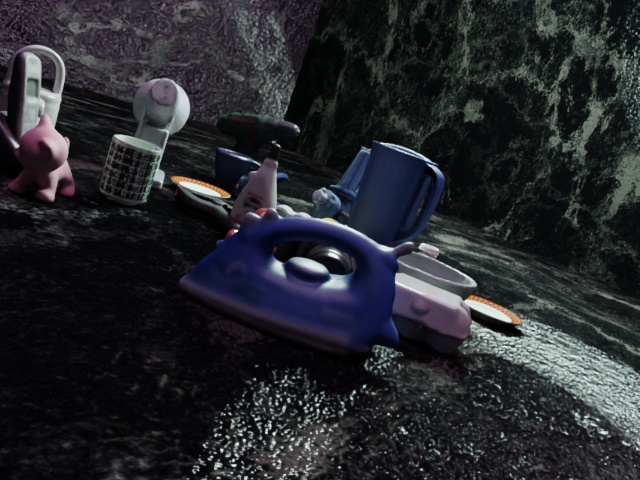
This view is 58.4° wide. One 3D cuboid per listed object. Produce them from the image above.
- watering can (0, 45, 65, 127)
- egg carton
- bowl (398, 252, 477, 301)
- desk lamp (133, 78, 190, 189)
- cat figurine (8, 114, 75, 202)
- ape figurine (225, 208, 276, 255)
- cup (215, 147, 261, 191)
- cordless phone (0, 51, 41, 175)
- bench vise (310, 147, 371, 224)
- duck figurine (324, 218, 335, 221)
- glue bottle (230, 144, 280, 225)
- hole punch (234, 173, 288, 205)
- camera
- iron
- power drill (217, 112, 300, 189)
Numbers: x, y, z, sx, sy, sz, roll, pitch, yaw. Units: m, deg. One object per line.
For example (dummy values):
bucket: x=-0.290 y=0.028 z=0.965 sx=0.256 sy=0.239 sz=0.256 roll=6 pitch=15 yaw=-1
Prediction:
watering can: x=-0.538 y=-0.264 z=1.058 sx=0.172 sy=0.194 sz=0.101 roll=25 pitch=12 yaw=26
egg carton: x=0.140 y=0.100 z=0.811 sx=0.150 sy=0.069 sz=0.107 roll=22 pitch=11 yaw=13
bowl: x=0.175 y=0.076 z=0.974 sx=0.167 sy=0.075 sz=0.167 roll=19 pitch=11 yaw=-4
desk lamp: x=-0.344 y=-0.233 z=1.197 sx=0.118 sy=0.213 sz=0.203 roll=16 pitch=12 yaw=-18
cat figurine: x=-0.389 y=-0.119 z=0.819 sx=0.067 sy=0.118 sz=0.128 roll=19 pitch=11 yaw=-6
ape figurine: x=-0.095 y=-0.004 z=0.843 sx=0.077 sy=0.092 sz=0.076 roll=25 pitch=12 yaw=25
cup: x=-0.212 y=-0.168 z=1.423 sx=0.118 sy=0.095 sz=0.091 roll=17 pitch=11 yaw=-12
cordless phone: x=-0.458 y=-0.202 z=0.920 sx=0.094 sy=0.185 sz=0.147 roll=19 pitch=11 yaw=-5
bench vise: x=0.070 y=-0.108 z=1.302 sx=0.121 sy=0.220 sz=0.208 roll=23 pitch=11 yaw=14
duck figurine: x=0.009 y=0.004 z=1.006 sx=0.077 sy=0.086 sz=0.105 roll=24 pitch=12 yaw=22
glue bottle: x=-0.105 y=-0.089 z=1.025 sx=0.078 sy=0.173 sz=0.037 roll=22 pitch=11 yaw=11
hole punch: x=-0.142 y=-0.133 z=1.389 sx=0.101 sy=0.091 sz=0.109 roll=22 pitch=11 yaw=13
camera: x=-0.002 y=0.023 z=0.855 sx=0.143 sy=0.101 sz=0.137 roll=20 pitch=11 yaw=-1
iron: x=-0.021 y=0.033 z=0.663 sx=0.258 sy=0.141 sz=0.118 roll=19 pitch=11 yaw=-7
power drill: x=-0.179 y=-0.234 z=1.506 sx=0.229 sy=0.208 sz=0.076 roll=23 pitch=12 yaw=18
